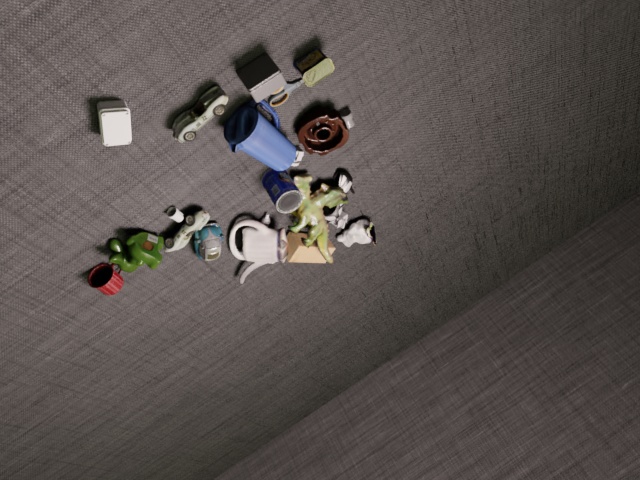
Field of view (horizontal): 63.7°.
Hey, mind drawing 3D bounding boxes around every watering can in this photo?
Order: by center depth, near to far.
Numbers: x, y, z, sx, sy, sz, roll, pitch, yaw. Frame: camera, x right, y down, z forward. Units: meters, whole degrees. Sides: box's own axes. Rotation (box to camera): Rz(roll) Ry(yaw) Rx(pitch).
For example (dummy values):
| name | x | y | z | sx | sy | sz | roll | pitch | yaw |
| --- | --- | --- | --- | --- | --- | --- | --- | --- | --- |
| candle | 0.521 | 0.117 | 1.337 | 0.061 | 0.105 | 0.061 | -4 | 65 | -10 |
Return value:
| name | x | y | z | sx | sy | sz | roll | pitch | yaw |
| --- | --- | --- | --- | --- | --- | --- | --- | --- | --- |
| watering can | -0.233 | 0.049 | 1.988 | 0.224 | 0.106 | 0.339 | 3 | 133 | 1 |

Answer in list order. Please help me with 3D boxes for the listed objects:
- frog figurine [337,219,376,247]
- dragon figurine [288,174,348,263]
| name | x | y | z | sx | sy | sz | roll | pitch | yaw |
| --- | --- | --- | --- | --- | --- | --- | --- | --- | --- |
| frog figurine | 0.157 | -0.028 | 2.245 | 0.159 | 0.124 | 0.136 | -5 | 160 | 24 |
| dragon figurine | 0.006 | -0.099 | 1.964 | 0.241 | 0.125 | 0.404 | -39 | 124 | 9 |
